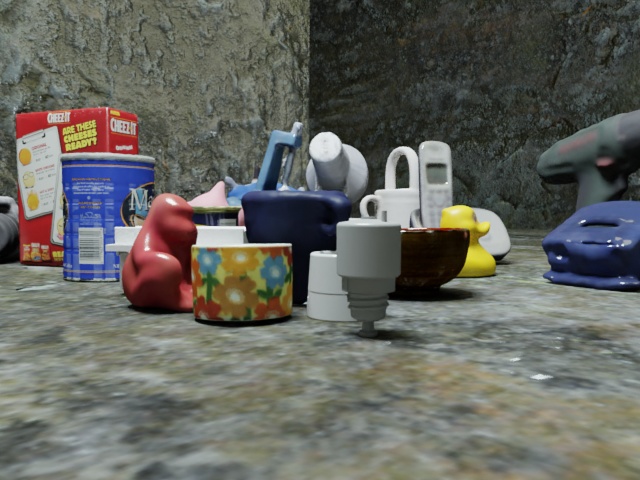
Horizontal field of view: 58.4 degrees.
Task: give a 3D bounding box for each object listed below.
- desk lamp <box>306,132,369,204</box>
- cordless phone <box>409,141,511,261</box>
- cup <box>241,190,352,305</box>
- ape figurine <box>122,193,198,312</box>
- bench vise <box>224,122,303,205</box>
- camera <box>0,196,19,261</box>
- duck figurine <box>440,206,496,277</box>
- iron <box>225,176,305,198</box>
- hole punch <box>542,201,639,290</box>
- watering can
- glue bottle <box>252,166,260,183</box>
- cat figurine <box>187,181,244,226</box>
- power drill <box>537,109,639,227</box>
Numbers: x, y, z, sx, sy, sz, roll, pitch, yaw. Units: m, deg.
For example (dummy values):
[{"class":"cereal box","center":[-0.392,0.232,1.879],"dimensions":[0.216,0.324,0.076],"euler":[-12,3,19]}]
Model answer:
[{"class":"desk lamp","center":[0.022,-0.080,1.036],"dimensions":[0.117,0.213,0.203],"euler":[1,3,10]},{"class":"cordless phone","center":[0.209,-0.057,0.866],"dimensions":[0.148,0.185,0.094],"euler":[-1,3,-14]},{"class":"cup","center":[-0.013,0.006,0.478],"dimensions":[0.092,0.095,0.117],"euler":[-2,4,-36]},{"class":"ape figurine","center":[-0.122,0.008,0.464],"dimensions":[0.076,0.092,0.078],"euler":[2,3,27]},{"class":"bench vise","center":[-0.090,-0.078,0.929],"dimensions":[0.207,0.220,0.122],"euler":[1,3,11]},{"class":"camera","center":[-0.508,-0.017,0.863],"dimensions":[0.143,0.101,0.136],"euler":[-1,3,-19]},{"class":"duck figurine","center":[0.165,0.001,0.703],"dimensions":[0.105,0.086,0.077],"euler":[0,3,-11]},{"class":"iron","center":[-0.080,-0.048,1.109],"dimensions":[0.259,0.141,0.118],"euler":[-2,4,-38]},{"class":"hole punch","center":[0.305,0.003,0.612],"dimensions":[0.101,0.091,0.108],"euler":[-2,3,-35]},{"class":"watering can","center":[0.154,-0.070,1.034],"dimensions":[0.173,0.194,0.100],"euler":[-3,4,-45]},{"class":"glue bottle","center":[-0.134,-0.069,1.211],"dimensions":[0.078,0.173,0.037],"euler":[-3,4,-44]},{"class":"cat figurine","center":[-0.131,-0.018,0.747],"dimensions":[0.067,0.118,0.127],"euler":[-3,4,-43]},{"class":"power drill","center":[0.388,-0.062,0.757],"dimensions":[0.076,0.208,0.229],"euler":[-1,3,-26]}]
